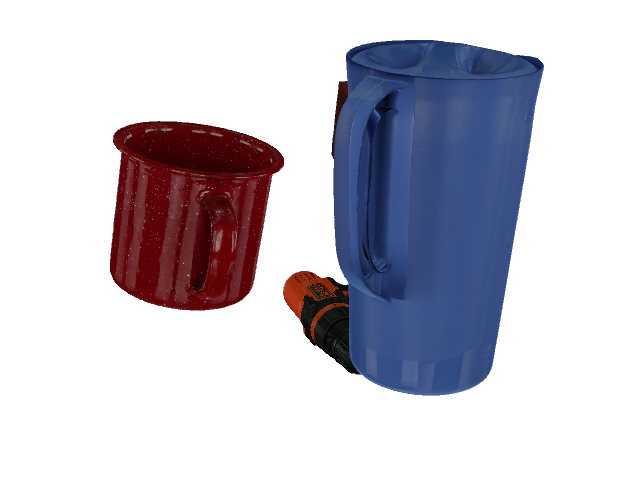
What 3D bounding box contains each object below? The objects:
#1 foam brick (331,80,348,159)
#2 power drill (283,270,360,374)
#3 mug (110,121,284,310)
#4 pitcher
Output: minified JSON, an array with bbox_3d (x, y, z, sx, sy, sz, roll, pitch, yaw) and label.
[{"bbox_3d":[0.043,-0.096,0.937,0.051,0.078,0.053,-4,37,-13],"label":"foam brick"},{"bbox_3d":[0.072,0.069,1.103,0.187,0.057,0.185,-10,27,-20],"label":"power drill"},{"bbox_3d":[-0.067,-0.009,0.579,0.093,0.081,0.117,1,22,-24],"label":"mug"},{"bbox_3d":[0.072,-0.014,0.754,0.149,0.243,0.145,-1,21,-8],"label":"pitcher"}]
